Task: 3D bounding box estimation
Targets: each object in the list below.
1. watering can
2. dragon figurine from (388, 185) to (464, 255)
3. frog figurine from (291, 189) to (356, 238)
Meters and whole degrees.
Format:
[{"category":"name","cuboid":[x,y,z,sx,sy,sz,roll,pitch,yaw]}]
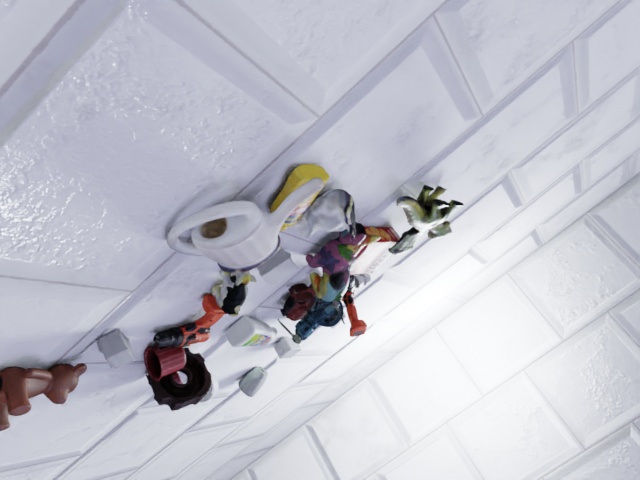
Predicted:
[{"category":"watering can","cuboid":[-0.139,-0.024,1.080,0.347,0.106,0.220,-17,154,6]},{"category":"dragon figurine","cuboid":[0.290,-0.042,1.532,0.412,0.124,0.238,-5,132,-46]},{"category":"frog figurine","cuboid":[0.004,-0.063,1.259,0.159,0.124,0.136,1,168,12]}]
